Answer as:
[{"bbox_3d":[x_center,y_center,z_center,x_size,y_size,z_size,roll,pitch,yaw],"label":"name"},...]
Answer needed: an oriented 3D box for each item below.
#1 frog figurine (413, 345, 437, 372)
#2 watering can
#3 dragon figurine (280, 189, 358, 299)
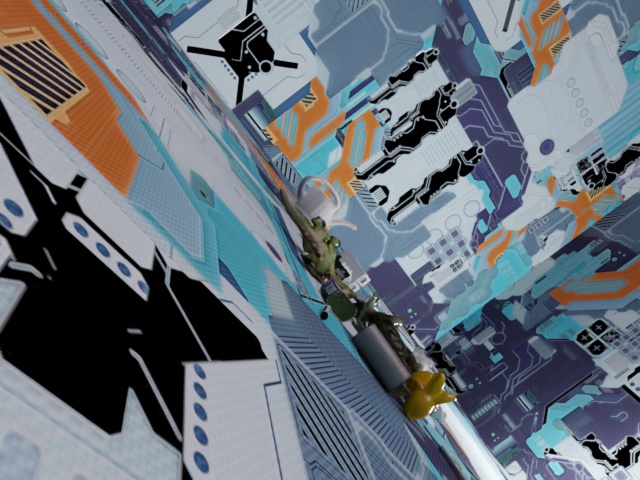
[{"bbox_3d":[0.400,0.532,2.148,0.162,0.121,0.137,-32,94,-51],"label":"frog figurine"},{"bbox_3d":[0.007,-0.110,2.191,0.343,0.226,0.104,52,-15,-24],"label":"watering can"},{"bbox_3d":[-0.017,0.030,1.630,0.407,0.121,0.246,50,12,-15],"label":"dragon figurine"}]
